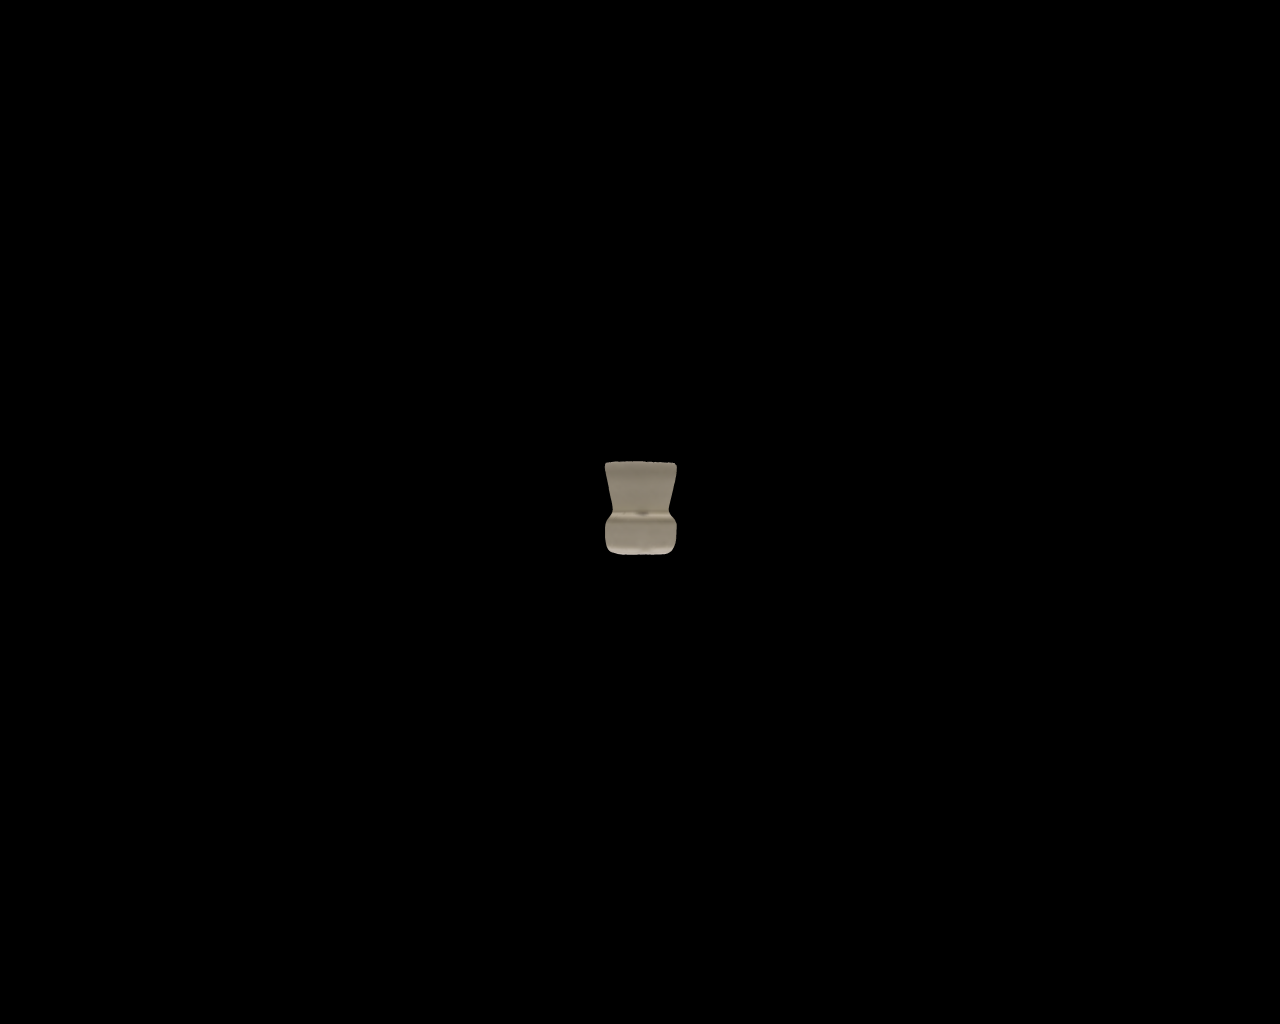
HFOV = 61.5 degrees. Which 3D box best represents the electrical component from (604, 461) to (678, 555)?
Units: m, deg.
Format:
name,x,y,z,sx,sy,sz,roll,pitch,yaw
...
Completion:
name,x,y,z,sx,sy,sz,roll,pitch,yaw
electrical component,0.001,-0.003,0.650,0.045,0.055,0.045,0,0,0
